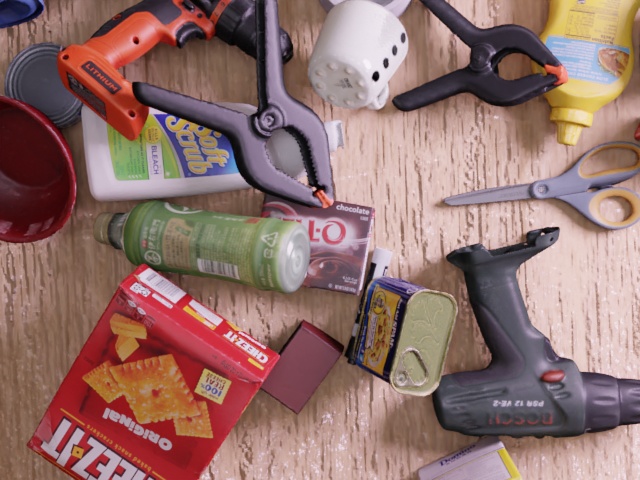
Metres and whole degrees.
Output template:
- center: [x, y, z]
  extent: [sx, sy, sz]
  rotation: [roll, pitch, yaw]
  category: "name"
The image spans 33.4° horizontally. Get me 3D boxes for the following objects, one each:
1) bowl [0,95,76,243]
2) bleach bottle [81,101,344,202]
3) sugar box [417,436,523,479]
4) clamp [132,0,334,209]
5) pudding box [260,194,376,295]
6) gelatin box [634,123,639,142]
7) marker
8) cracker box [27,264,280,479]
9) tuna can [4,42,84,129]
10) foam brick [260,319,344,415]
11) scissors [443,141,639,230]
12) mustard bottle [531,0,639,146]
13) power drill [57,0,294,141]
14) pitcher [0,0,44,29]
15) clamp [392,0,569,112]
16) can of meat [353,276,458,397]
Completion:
- center: [-0.304, -0.079, 1.053]
  extent: [0.162, 0.055, 0.162]
  rotation: [8, 121, 13]
  category: "bowl"
- center: [-0.103, -0.098, 1.058]
  extent: [0.251, 0.068, 0.102]
  rotation: [-6, 88, 0]
  category: "bleach bottle"
- center: [0.143, 0.236, 0.998]
  extent: [0.093, 0.176, 0.048]
  rotation: [-26, 89, 4]
  category: "sugar box"
- center: [-0.050, -0.121, 1.000]
  extent: [0.210, 0.036, 0.164]
  rotation: [46, 77, -16]
  category: "clamp"
- center: [-0.007, 0.001, 1.066]
  extent: [0.113, 0.039, 0.090]
  rotation: [10, 93, 3]
  category: "pudding box"
- center: [0.355, -0.094, 1.026]
  extent: [0.089, 0.073, 0.030]
  rotation: [23, 93, 2]
  category: "gelatin box"
- center: [0.048, 0.067, 1.075]
  extent: [0.020, 0.020, 0.121]
  rotation: [16, 93, 2]
  category: "marker"
- center: [-0.164, 0.157, 1.036]
  extent: [0.164, 0.072, 0.214]
  rotation: [34, 110, 2]
  category: "cracker box"
- center: [-0.272, -0.154, 1.077]
  extent: [0.086, 0.033, 0.086]
  rotation: [0, 92, 3]
  category: "tuna can"
- center: [-0.019, 0.125, 1.064]
  extent: [0.051, 0.053, 0.078]
  rotation: [36, 93, 1]
  category: "foam brick"
- center: [0.234, -0.035, 1.064]
  extent: [0.202, 0.016, 0.096]
  rotation: [-22, 91, 4]
  category: "scissors"
- center: [0.257, -0.187, 1.035]
  extent: [0.096, 0.058, 0.191]
  rotation: [11, 92, 5]
  category: "mustard bottle"
- center: [-0.143, -0.185, 1.028]
  extent: [0.184, 0.057, 0.187]
  rotation: [38, 68, 10]
  category: "power drill"
- center: [-0.361, -0.328, 1.038]
  extent: [0.149, 0.145, 0.243]
  rotation: [-9, 88, -9]
  category: "pitcher"
- center: [0.155, -0.183, 1.033]
  extent: [0.172, 0.039, 0.120]
  rotation: [4, 95, 23]
  category: "clamp"
- center: [0.079, 0.090, 1.035]
  extent: [0.057, 0.084, 0.102]
  rotation: [11, 95, -28]
  category: "can of meat"
